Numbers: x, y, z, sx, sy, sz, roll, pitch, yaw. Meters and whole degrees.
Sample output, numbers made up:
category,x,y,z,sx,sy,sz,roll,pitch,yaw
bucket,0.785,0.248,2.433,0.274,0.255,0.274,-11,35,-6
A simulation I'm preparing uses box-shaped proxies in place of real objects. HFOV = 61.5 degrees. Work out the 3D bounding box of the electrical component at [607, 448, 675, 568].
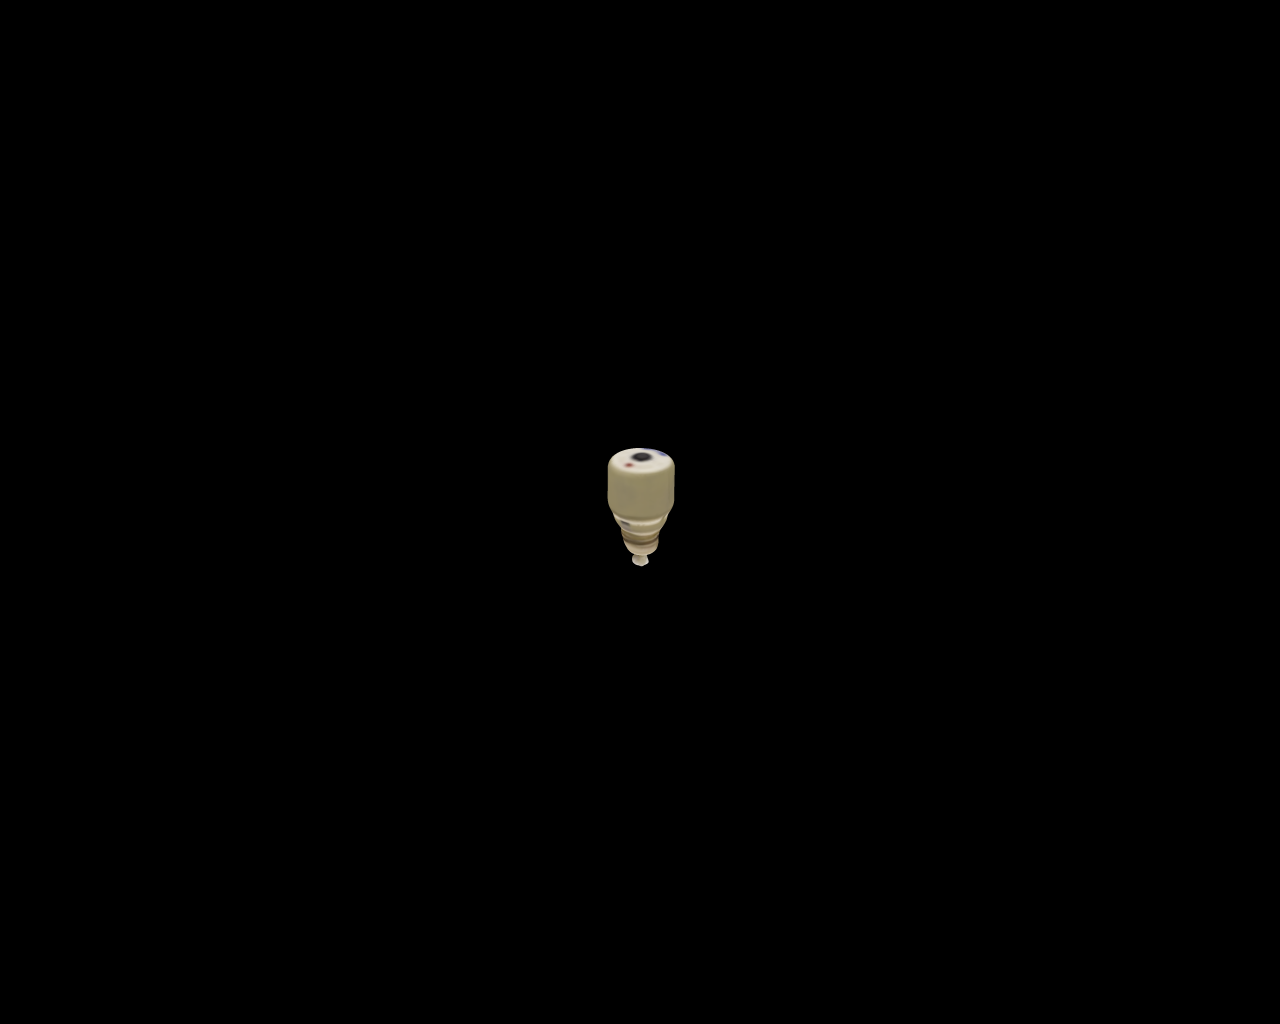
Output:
category,x,y,z,sx,sy,sz,roll,pitch,yaw
electrical component,0.001,-0.003,0.650,0.040,0.078,0.040,0,28,0
